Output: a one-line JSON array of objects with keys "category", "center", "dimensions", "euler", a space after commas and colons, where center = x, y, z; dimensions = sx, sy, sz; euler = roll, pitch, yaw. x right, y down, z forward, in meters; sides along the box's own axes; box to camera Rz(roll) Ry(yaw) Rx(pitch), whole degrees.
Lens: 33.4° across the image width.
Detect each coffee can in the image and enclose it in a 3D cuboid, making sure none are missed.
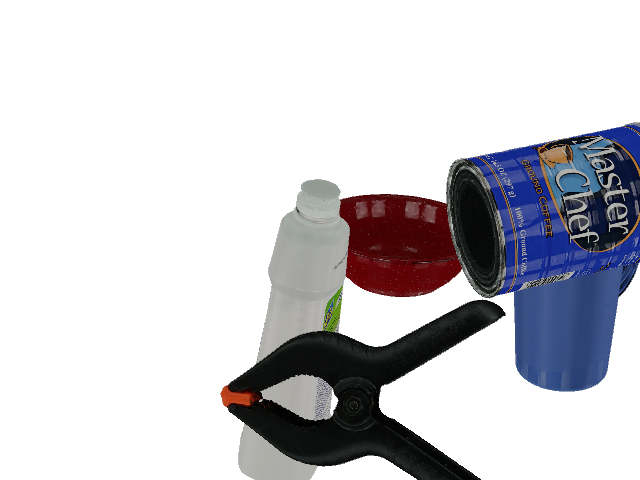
[{"category": "coffee can", "center": [0.175, -0.022, 0.773], "dimensions": [0.140, 0.103, 0.103], "euler": [-12, 2, -11]}]

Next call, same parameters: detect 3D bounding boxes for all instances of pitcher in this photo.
[{"category": "pitcher", "center": [0.293, 0.044, 1.234], "dimensions": [0.149, 0.243, 0.144], "euler": [5, 25, 16]}]

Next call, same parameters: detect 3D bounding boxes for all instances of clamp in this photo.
[{"category": "clamp", "center": [0.029, 0.103, 0.623], "dimensions": [0.172, 0.120, 0.039], "euler": [-8, -8, 16]}]

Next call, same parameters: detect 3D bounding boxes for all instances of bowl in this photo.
[{"category": "bowl", "center": [0.073, 0.010, 1.014], "dimensions": [0.162, 0.055, 0.162], "euler": [2, 23, -1]}]

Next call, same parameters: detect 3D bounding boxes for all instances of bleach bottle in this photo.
[{"category": "bleach bottle", "center": [-0.014, 0.066, 0.816], "dimensions": [0.068, 0.251, 0.102], "euler": [13, 31, 7]}]
